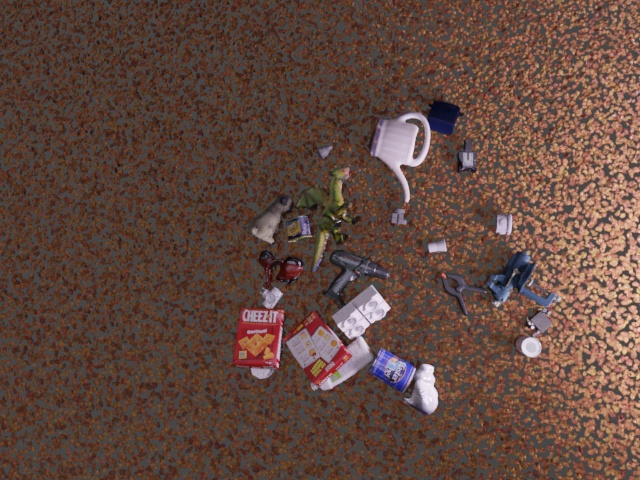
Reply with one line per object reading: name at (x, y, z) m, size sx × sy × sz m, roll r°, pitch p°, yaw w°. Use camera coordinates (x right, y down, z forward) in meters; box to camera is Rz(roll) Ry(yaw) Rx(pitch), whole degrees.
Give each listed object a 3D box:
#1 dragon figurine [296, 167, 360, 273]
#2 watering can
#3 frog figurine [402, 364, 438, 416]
dragon figurine at (0.006, -0.100, 1.988) m, size 0.246 × 0.407 × 0.121 m, roll 41°, pitch 12°, yaw 30°
watering can at (0.292, -0.333, 1.974) m, size 0.225 × 0.348 × 0.103 m, roll 15°, pitch -2°, yaw 11°
frog figurine at (0.370, 0.523, 1.803) m, size 0.135 × 0.160 × 0.124 m, roll 40°, pitch -8°, yaw -38°
